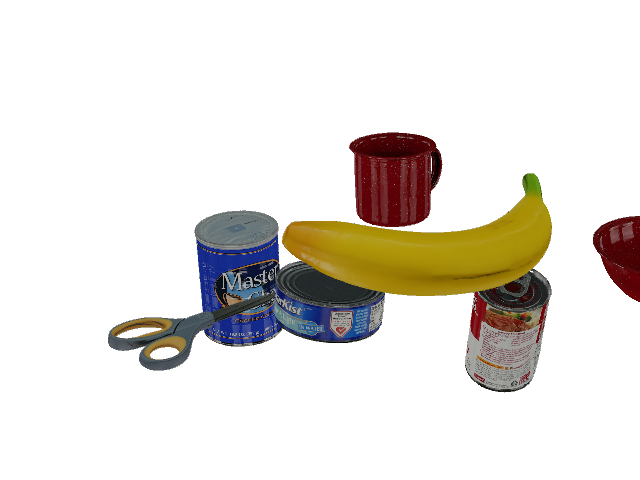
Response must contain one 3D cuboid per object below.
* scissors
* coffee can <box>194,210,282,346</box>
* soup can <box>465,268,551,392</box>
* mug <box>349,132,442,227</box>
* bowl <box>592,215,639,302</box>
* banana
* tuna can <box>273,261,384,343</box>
[{"bbox_3d":[-0.124,0.097,1.139,0.201,0.016,0.096,-9,31,-25],"label":"scissors"},{"bbox_3d":[-0.100,0.046,1.334,0.103,0.140,0.103,-2,25,1],"label":"coffee can"},{"bbox_3d":[0.171,0.081,0.983,0.068,0.102,0.068,1,37,-1],"label":"soup can"},{"bbox_3d":[0.088,-0.068,1.164,0.117,0.081,0.093,-20,28,-37],"label":"mug"},{"bbox_3d":[0.375,0.029,1.159,0.162,0.055,0.162,0,26,0],"label":"bowl"},{"bbox_3d":[0.073,0.004,0.637,0.197,0.037,0.070,-11,44,-33],"label":"banana"},{"bbox_3d":[0.007,0.046,0.821,0.086,0.034,0.086,4,21,-2],"label":"tuna can"}]
